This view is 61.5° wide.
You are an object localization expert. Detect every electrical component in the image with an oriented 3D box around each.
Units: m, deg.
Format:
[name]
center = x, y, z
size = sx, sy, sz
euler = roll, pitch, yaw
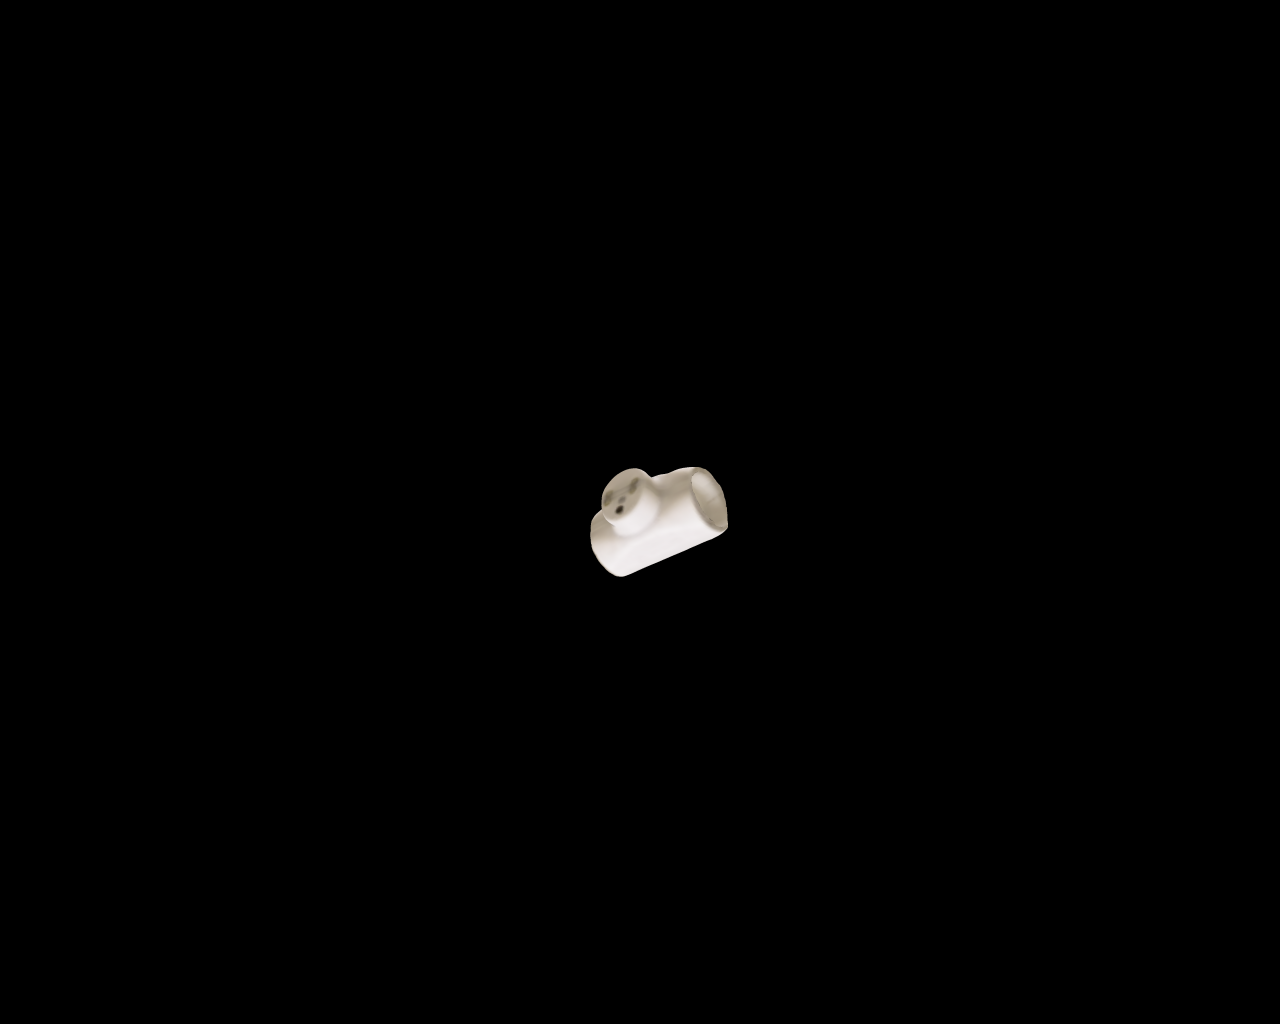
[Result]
[electrical component]
center = 0.001, -0.003, 0.650
size = 0.077, 0.044, 0.079
euler = -25, -45, 28
